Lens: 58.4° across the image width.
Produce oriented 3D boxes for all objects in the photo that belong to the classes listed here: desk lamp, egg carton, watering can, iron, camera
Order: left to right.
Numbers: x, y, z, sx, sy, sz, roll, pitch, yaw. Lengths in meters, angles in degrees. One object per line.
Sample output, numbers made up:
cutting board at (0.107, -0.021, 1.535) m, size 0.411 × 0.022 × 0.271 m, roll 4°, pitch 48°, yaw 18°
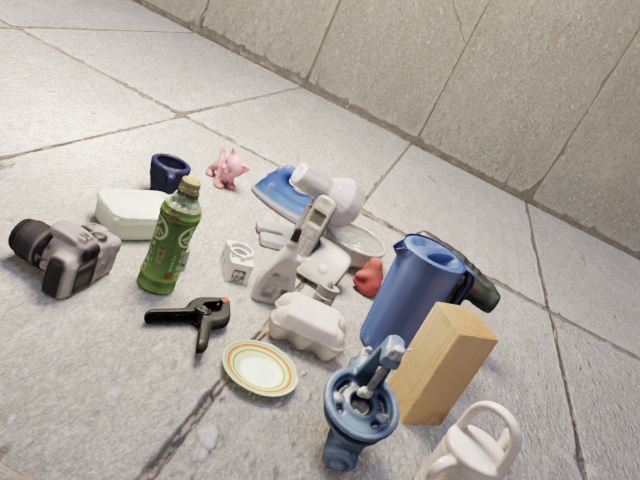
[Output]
camera at (-0.424, 0.008, 0.947) m, size 0.136 × 0.101 × 0.143 m, roll 29°, pitch 24°, yaw 6°
iron at (-0.056, -0.135, 1.552) m, size 0.258 × 0.141 × 0.119 m, roll 30°, pitch 24°, yaw 8°
egg carton at (-0.021, 0.160, 1.075) m, size 0.150 × 0.069 × 0.107 m, roll 24°, pitch 24°, yaw -4°
desk lamp at (-0.020, -0.071, 1.370) m, size 0.204 × 0.213 × 0.117 m, roll 14°, pitch 26°, yaw -25°
watering can at (0.229, 0.318, 0.848) m, size 0.100 × 0.194 × 0.173 m, roll 36°, pitch 26°, yaw 22°

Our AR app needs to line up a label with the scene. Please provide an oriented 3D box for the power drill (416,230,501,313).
power drill at (0.273, 0.116, 1.284) m, size 0.229 × 0.208 × 0.076 m, roll 32°, pitch 25°, yaw 14°

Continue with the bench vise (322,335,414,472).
bench vise at (0.064, 0.210, 0.873) m, size 0.122 × 0.219 × 0.207 m, roll 17°, pitch 25°, yaw -18°

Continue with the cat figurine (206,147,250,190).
cat figurine at (-0.242, -0.200, 1.529) m, size 0.067 × 0.117 × 0.127 m, roll 4°, pitch 32°, yaw -40°

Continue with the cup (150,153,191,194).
cup at (-0.352, -0.134, 1.314) m, size 0.092 × 0.095 × 0.117 m, roll 15°, pitch 26°, yaw -24°

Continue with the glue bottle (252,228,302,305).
glue bottle at (-0.071, 0.050, 1.122) m, size 0.078 × 0.173 × 0.037 m, roll 17°, pitch 25°, yaw -18°

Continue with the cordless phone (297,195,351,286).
cordless phone at (0.012, 0.005, 1.281) m, size 0.147 × 0.185 × 0.094 m, roll 31°, pitch 24°, yaw 11°

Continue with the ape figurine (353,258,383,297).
ape figurine at (0.121, 0.081, 1.349) m, size 0.078 × 0.092 × 0.076 m, roll 13°, pitch 27°, yaw -26°

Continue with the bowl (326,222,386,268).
bowl at (0.080, 0.021, 1.452) m, size 0.167 × 0.074 × 0.167 m, roll 22°, pitch 24°, yaw -10°
